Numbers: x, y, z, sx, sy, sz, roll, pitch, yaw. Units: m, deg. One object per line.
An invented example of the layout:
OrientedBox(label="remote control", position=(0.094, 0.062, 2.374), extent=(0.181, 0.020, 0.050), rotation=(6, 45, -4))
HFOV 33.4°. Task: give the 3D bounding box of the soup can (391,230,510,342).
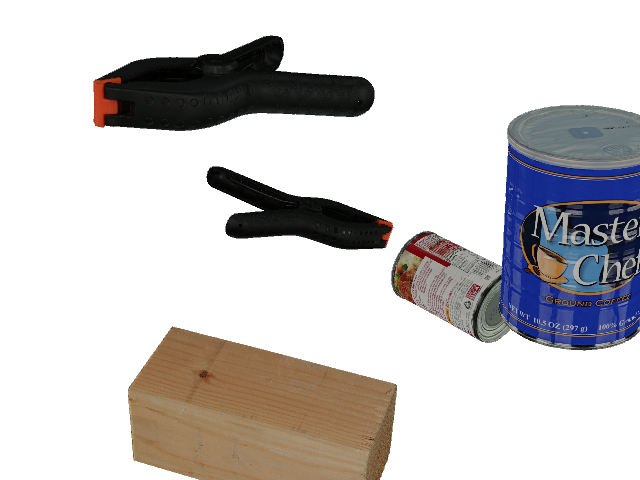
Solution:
OrientedBox(label="soup can", position=(0.123, 0.041, 0.957), extent=(0.068, 0.068, 0.102), rotation=(0, 21, -45))

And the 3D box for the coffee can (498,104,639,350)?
OrientedBox(label="coffee can", position=(0.178, -0.011, 0.736), extent=(0.103, 0.140, 0.103), rotation=(-2, 26, 1))

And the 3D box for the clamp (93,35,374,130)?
OrientedBox(label="clamp", position=(-0.065, -0.101, 0.674), extent=(0.171, 0.039, 0.120), rotation=(-6, 22, -25))

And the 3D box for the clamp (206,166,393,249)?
OrientedBox(label="clamp", position=(-0.020, -0.022, 1.149), extent=(0.209, 0.036, 0.164), rotation=(14, 20, -12))

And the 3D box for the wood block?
OrientedBox(label="wood block", position=(-0.048, 0.155, 0.905), extent=(0.206, 0.090, 0.090), rotation=(13, 37, 14))
